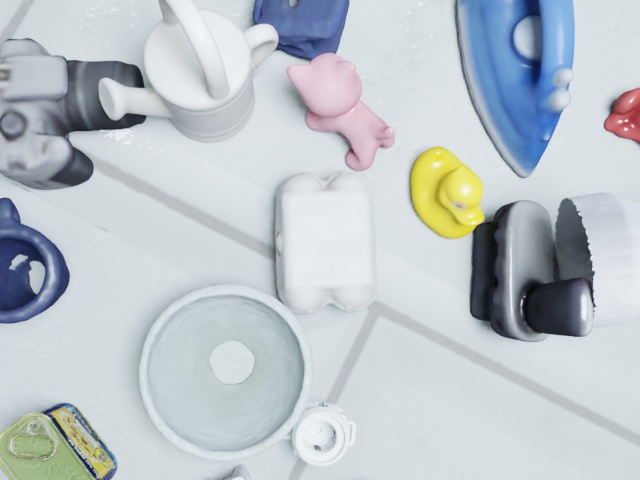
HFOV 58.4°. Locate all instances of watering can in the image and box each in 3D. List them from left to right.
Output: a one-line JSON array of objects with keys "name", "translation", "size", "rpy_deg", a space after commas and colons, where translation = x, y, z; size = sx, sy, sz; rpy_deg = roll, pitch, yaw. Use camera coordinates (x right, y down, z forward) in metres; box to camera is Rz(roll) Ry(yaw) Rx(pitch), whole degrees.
[{"name": "watering can", "translation": [-0.121, -0.162, 0.546], "size": [0.101, 0.194, 0.173], "rpy_deg": [39, 82, 0]}]

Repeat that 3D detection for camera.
[{"name": "camera", "translation": [-0.251, -0.132, 0.578], "size": [0.137, 0.100, 0.143], "rpy_deg": [-4, 84, -5]}]

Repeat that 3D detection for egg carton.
[{"name": "egg carton", "translation": [0.006, 0.002, 0.602], "size": [0.107, 0.069, 0.150], "rpy_deg": [-3, 84, -5]}]

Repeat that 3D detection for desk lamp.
[{"name": "desk lamp", "translation": [0.306, 0.016, 0.555], "size": [0.203, 0.213, 0.118], "rpy_deg": [-6, 84, -6]}]

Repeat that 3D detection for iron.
[{"name": "iron", "translation": [0.230, -0.207, 0.610], "size": [0.118, 0.141, 0.258], "rpy_deg": [-6, 84, -6]}]

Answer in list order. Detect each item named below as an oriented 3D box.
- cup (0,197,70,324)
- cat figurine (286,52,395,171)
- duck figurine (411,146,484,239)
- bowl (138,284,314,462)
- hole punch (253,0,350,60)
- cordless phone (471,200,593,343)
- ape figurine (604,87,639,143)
[{"name": "cup", "translation": [-0.288, 0.022, 0.561], "size": [0.092, 0.095, 0.118], "rpy_deg": [-10, 85, -6]}, {"name": "cat figurine", "translation": [0.027, -0.142, 0.596], "size": [0.128, 0.117, 0.067], "rpy_deg": [41, 82, 1]}, {"name": "duck figurine", "translation": [0.143, -0.055, 0.613], "size": [0.077, 0.086, 0.104], "rpy_deg": [-21, 86, -7]}, {"name": "bowl", "translation": [-0.091, 0.129, 0.577], "size": [0.167, 0.074, 0.167], "rpy_deg": [1, 84, -5]}, {"name": "hole punch", "translation": [-0.019, -0.257, 0.618], "size": [0.101, 0.091, 0.109], "rpy_deg": [13, 83, -3]}, {"name": "cordless phone", "translation": [0.221, 0.029, 0.561], "size": [0.094, 0.185, 0.148], "rpy_deg": [0, 84, -5]}, {"name": "ape figurine", "translation": [0.381, -0.144, 0.641], "size": [0.076, 0.092, 0.078], "rpy_deg": [-26, 86, -7]}]
